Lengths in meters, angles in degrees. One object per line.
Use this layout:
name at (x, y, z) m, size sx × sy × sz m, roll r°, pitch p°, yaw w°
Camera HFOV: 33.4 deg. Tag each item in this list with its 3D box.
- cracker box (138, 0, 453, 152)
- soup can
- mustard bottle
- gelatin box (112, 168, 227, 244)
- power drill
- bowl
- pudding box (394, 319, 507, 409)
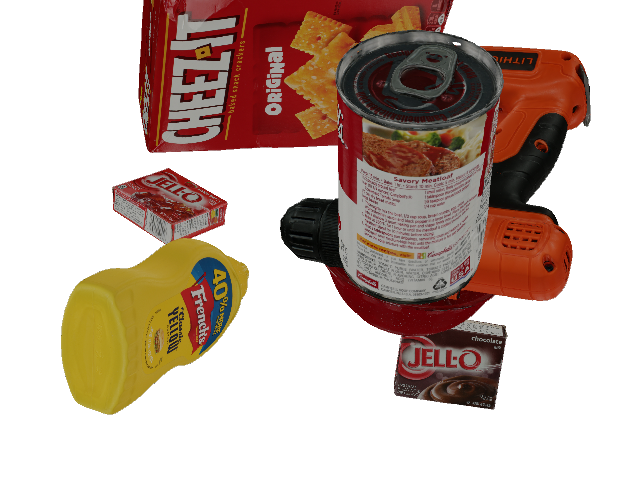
cracker box at (-0.023, -0.143, 0.799) m, size 0.213 × 0.072 × 0.164 m, roll -4°, pitch -35°, yaw -15°
soup can at (0.041, -0.030, 0.465) m, size 0.068 × 0.102 × 0.068 m, roll -1°, pitch 43°, yaw 1°
mustard bottle at (-0.110, 0.050, 0.795) m, size 0.058 × 0.096 × 0.191 m, roll 12°, pitch 21°, yaw 25°
gelatin box at (-0.148, -0.035, 1.042) m, size 0.089 × 0.030 × 0.073 m, roll 30°, pitch 36°, yaw 32°
power drill at (0.085, -0.046, 0.685) m, size 0.185 × 0.187 × 0.057 m, roll 10°, pitch -37°, yaw 25°
bowl at (0.075, 0.034, 0.915) m, size 0.162 × 0.055 × 0.162 m, roll 6°, pitch 30°, yaw -4°
pudding box at (0.141, 0.130, 1.165) m, size 0.113 × 0.090 × 0.039 m, roll 7°, pitch 23°, yaw 3°
